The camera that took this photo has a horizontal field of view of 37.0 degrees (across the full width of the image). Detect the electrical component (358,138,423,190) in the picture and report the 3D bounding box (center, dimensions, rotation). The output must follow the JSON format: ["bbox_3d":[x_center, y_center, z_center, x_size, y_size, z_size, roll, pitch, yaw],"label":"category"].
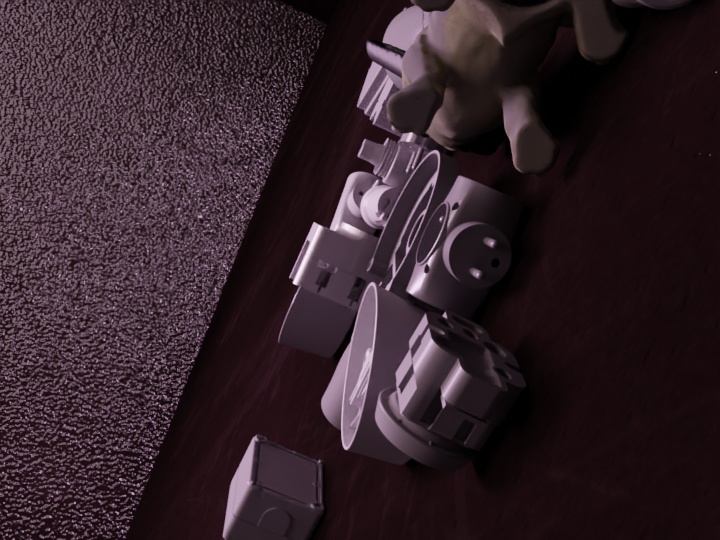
[{"bbox_3d":[0.030,-0.097,0.963,0.043,0.062,0.043,-158,90,-84],"label":"electrical component"}]

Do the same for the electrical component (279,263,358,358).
[{"bbox_3d":[-0.036,0.032,1.008,0.099,0.064,0.099,-156,90,-80],"label":"electrical component"}]

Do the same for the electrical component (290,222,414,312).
[{"bbox_3d":[0.000,0.000,0.815,0.050,0.089,0.055,-143,77,-80],"label":"electrical component"}]

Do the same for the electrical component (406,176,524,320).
[{"bbox_3d":[0.065,-0.011,0.629,0.079,0.044,0.077,-134,68,-79],"label":"electrical component"}]

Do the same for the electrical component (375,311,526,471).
[{"bbox_3d":[0.043,0.062,0.538,0.057,0.058,0.078,-60,11,16],"label":"electrical component"}]

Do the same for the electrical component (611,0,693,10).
[{"bbox_3d":[0.146,-0.152,0.543,0.065,0.044,0.044,-97,32,-80],"label":"electrical component"}]

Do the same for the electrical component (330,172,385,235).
[{"bbox_3d":[0.003,-0.064,1.082,0.079,0.043,0.077,130,161,-59],"label":"electrical component"}]

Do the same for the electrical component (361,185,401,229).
[{"bbox_3d":[0.025,-0.056,0.964,0.040,0.040,0.046,-67,15,-4],"label":"electrical component"}]

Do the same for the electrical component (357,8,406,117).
[{"bbox_3d":[0.048,-0.218,1.168,0.113,0.057,0.078,127,163,-54],"label":"electrical component"}]

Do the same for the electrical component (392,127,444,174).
[{"bbox_3d":[0.057,-0.118,0.914,0.083,0.047,0.075,163,130,-77],"label":"electrical component"}]

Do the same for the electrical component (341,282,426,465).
[{"bbox_3d":[0.017,0.065,0.650,0.099,0.064,0.099,-156,90,-80],"label":"electrical component"}]

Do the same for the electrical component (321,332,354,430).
[{"bbox_3d":[0.010,0.063,0.751,0.077,0.043,0.079,-60,12,32],"label":"electrical component"}]

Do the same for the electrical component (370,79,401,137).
[{"bbox_3d":[0.055,-0.169,1.018,0.050,0.056,0.089,-105,40,-75],"label":"electrical component"}]

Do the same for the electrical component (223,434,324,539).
[{"bbox_3d":[-0.068,0.179,0.843,0.096,0.062,0.061,-97,33,-72],"label":"electrical component"}]
